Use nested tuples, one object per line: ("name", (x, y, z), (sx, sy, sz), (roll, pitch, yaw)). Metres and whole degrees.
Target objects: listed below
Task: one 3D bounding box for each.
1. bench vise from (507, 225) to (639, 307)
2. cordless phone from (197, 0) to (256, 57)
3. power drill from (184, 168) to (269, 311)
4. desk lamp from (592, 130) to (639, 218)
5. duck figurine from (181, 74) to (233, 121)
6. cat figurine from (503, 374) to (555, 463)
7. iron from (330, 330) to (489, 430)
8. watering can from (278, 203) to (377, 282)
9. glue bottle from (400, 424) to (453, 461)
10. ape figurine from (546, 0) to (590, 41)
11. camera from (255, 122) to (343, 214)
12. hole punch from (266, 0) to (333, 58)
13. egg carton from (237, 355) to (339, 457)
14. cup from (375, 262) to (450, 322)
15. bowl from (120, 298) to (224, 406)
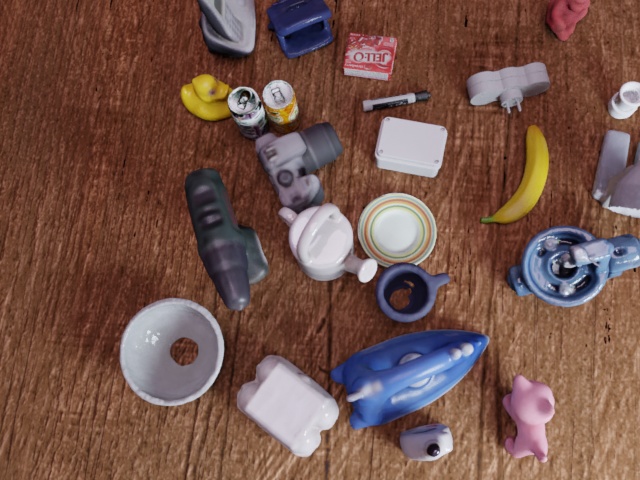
("bench vise", (0.395, 0.016, 0.842), (0.207, 0.220, 0.121), (-31, 77, -3))
("cordless phone", (-0.173, -0.422, 0.999), (0.094, 0.185, 0.147), (-4, 77, 3))
("power drill", (-0.139, 0.011, 0.885), (0.075, 0.208, 0.229), (-22, 76, -1))
("desk lamp", (0.497, -0.104, 0.866), (0.118, 0.213, 0.203), (14, 78, 7))
("duck figurine", (-0.201, -0.262, 1.015), (0.104, 0.086, 0.077), (10, 78, 6))
("cat figurine", (0.314, 0.262, 0.843), (0.067, 0.118, 0.128), (-4, 77, 3))
("iron", (0.148, 0.192, 0.859), (0.258, 0.141, 0.118), (-24, 76, -2))
("watering can", (0.009, 0.001, 0.885), (0.172, 0.194, 0.101), (14, 78, 7))
("glue bottle", (0.156, 0.292, 0.819), (0.078, 0.173, 0.037), (-16, 76, 0))
("ape figurine", (0.439, -0.409, 1.002), (0.078, 0.092, 0.076), (-20, 76, -1))
("camera", (-0.026, -0.134, 0.966), (0.137, 0.101, 0.143), (-28, 77, -3))
("hole punch", (-0.040, -0.401, 1.033), (0.108, 0.091, 0.101), (-23, 76, -1))
("egg carton", (-0.050, 0.256, 0.894), (0.150, 0.069, 0.107), (35, 82, 11))
("cup", (0.145, 0.083, 0.908), (0.118, 0.095, 0.091), (-21, 76, -1))
("bowl", (-0.228, 0.180, 0.921), (0.167, 0.075, 0.167), (-1, 77, 4))
